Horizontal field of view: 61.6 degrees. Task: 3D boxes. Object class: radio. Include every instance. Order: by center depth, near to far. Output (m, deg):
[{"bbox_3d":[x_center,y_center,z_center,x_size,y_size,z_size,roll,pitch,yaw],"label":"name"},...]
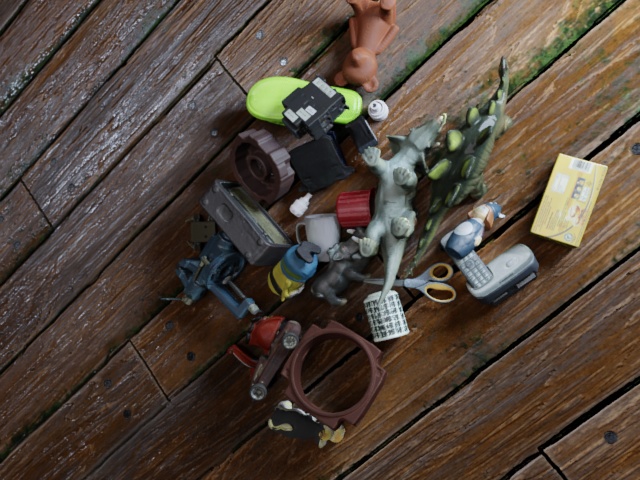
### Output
[{"bbox_3d":[-0.174,-0.042,1.266,0.230,0.131,0.073,47,107,17],"label":"radio"}]

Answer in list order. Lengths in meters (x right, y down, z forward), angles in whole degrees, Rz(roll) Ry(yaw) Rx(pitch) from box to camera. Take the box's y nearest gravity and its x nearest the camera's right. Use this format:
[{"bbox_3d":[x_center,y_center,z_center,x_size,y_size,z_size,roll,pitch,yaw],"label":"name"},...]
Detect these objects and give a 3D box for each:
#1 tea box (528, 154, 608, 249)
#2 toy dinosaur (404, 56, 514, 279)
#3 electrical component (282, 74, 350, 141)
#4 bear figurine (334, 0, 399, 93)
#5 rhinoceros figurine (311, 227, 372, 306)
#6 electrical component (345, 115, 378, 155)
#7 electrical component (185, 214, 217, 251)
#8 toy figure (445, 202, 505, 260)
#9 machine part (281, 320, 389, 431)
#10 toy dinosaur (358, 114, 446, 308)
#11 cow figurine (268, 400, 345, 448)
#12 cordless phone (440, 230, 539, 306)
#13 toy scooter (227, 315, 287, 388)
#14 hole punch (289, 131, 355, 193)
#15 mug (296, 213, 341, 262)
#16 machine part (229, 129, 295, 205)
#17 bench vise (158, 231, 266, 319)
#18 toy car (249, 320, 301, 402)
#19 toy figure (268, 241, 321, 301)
[{"bbox_3d":[0.498,-0.077,1.083,0.098,0.068,0.169,22,95,18],"label":"tea box"},{"bbox_3d":[0.281,-0.139,1.089,0.105,0.198,0.470,25,105,24],"label":"toy dinosaur"},{"bbox_3d":[-0.019,-0.289,1.192,0.134,0.058,0.115,-40,56,0],"label":"electrical component"},{"bbox_3d":[0.097,-0.442,1.205,0.120,0.132,0.195,21,88,19],"label":"bear figurine"},{"bbox_3d":[0.054,0.056,1.197,0.112,0.073,0.190,32,105,-16],"label":"rhinoceros figurine"},{"bbox_3d":[0.104,-0.220,1.214,0.048,0.075,0.119,-30,98,15],"label":"electrical component"},{"bbox_3d":[-0.301,-0.022,1.359,0.078,0.045,0.102,-8,87,-11],"label":"electrical component"},{"bbox_3d":[0.323,-0.026,1.114,0.064,0.057,0.154,37,75,23],"label":"toy figure"},{"bbox_3d":[0.032,0.293,1.179,0.201,0.087,0.201,30,80,19],"label":"machine part"},{"bbox_3d":[0.163,-0.071,1.136,0.131,0.192,0.404,14,99,27],"label":"toy dinosaur"},{"bbox_3d":[-0.029,0.421,1.218,0.167,0.098,0.068,10,87,13],"label":"cow figurine"},{"bbox_3d":[0.352,0.033,1.129,0.146,0.088,0.184,-39,58,13],"label":"cordless phone"},{"bbox_3d":[-0.149,0.251,1.277,0.135,0.075,0.183,22,98,15],"label":"toy scooter"},{"bbox_3d":[0.000,-0.184,1.254,0.142,0.092,0.115,-22,109,14],"label":"hole punch"},{"bbox_3d":[-0.003,-0.004,1.240,0.110,0.081,0.107,-4,97,15],"label":"mug"},{"bbox_3d":[-0.136,-0.173,1.257,0.180,0.056,0.179,30,137,32],"label":"machine part"},{"bbox_3d":[-0.242,0.108,1.292,0.241,0.128,0.223,43,100,22],"label":"bench vise"},{"bbox_3d":[-0.105,0.265,1.188,0.053,0.089,0.202,31,99,-10],"label":"toy car"},{"bbox_3d":[-0.060,0.065,1.225,0.089,0.082,0.180,57,144,23],"label":"toy figure"}]
